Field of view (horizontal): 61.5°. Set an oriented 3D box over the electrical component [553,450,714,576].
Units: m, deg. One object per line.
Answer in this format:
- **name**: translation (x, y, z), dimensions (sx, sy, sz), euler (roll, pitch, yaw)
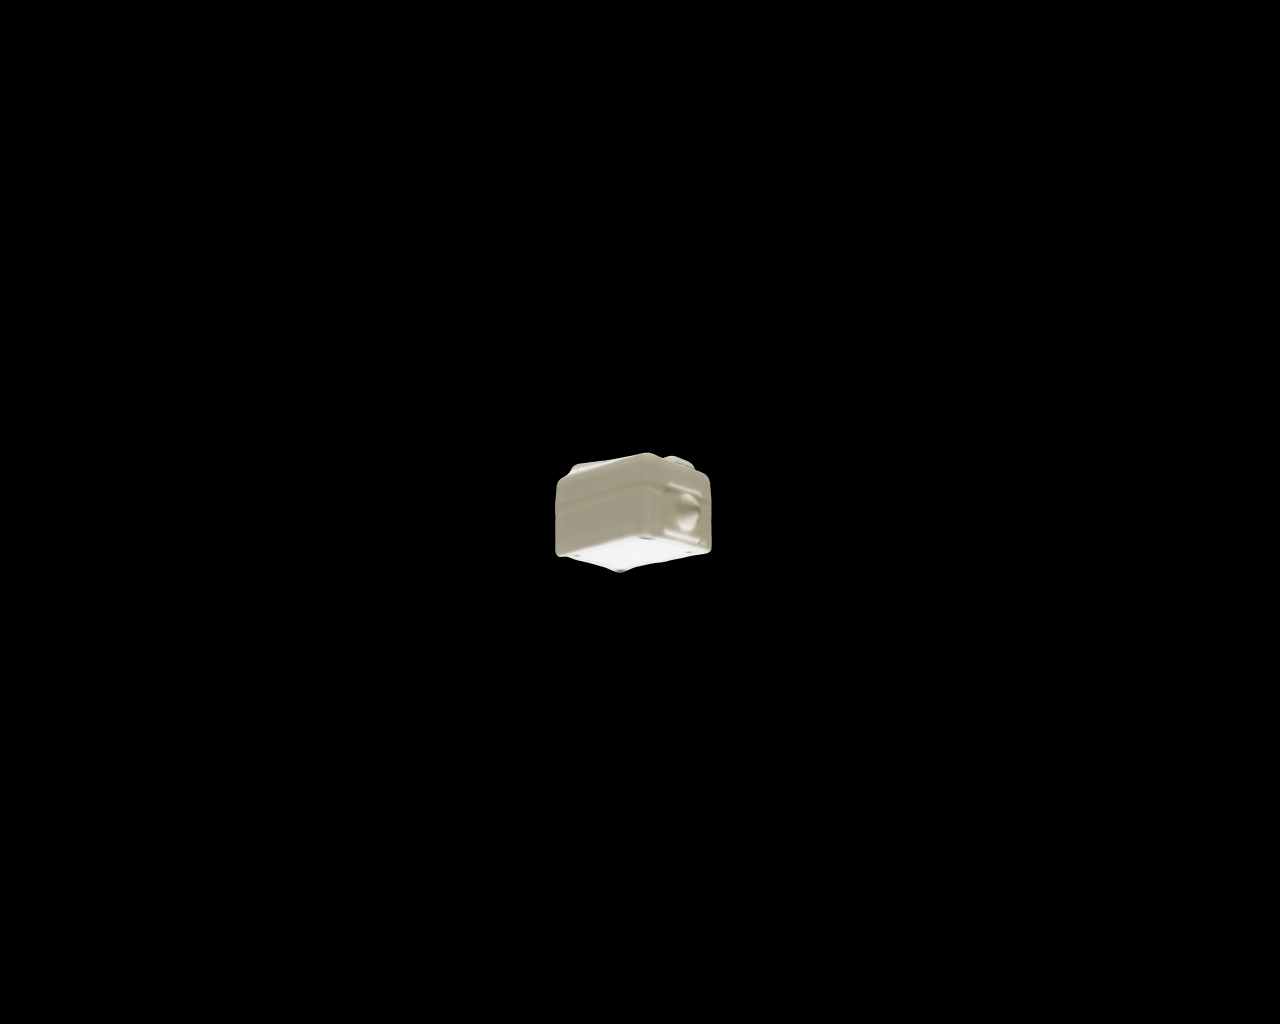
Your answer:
- **electrical component**: translation (0.001, -0.003, 0.650), dimensions (0.096, 0.061, 0.062), euler (-14, -22, 40)
